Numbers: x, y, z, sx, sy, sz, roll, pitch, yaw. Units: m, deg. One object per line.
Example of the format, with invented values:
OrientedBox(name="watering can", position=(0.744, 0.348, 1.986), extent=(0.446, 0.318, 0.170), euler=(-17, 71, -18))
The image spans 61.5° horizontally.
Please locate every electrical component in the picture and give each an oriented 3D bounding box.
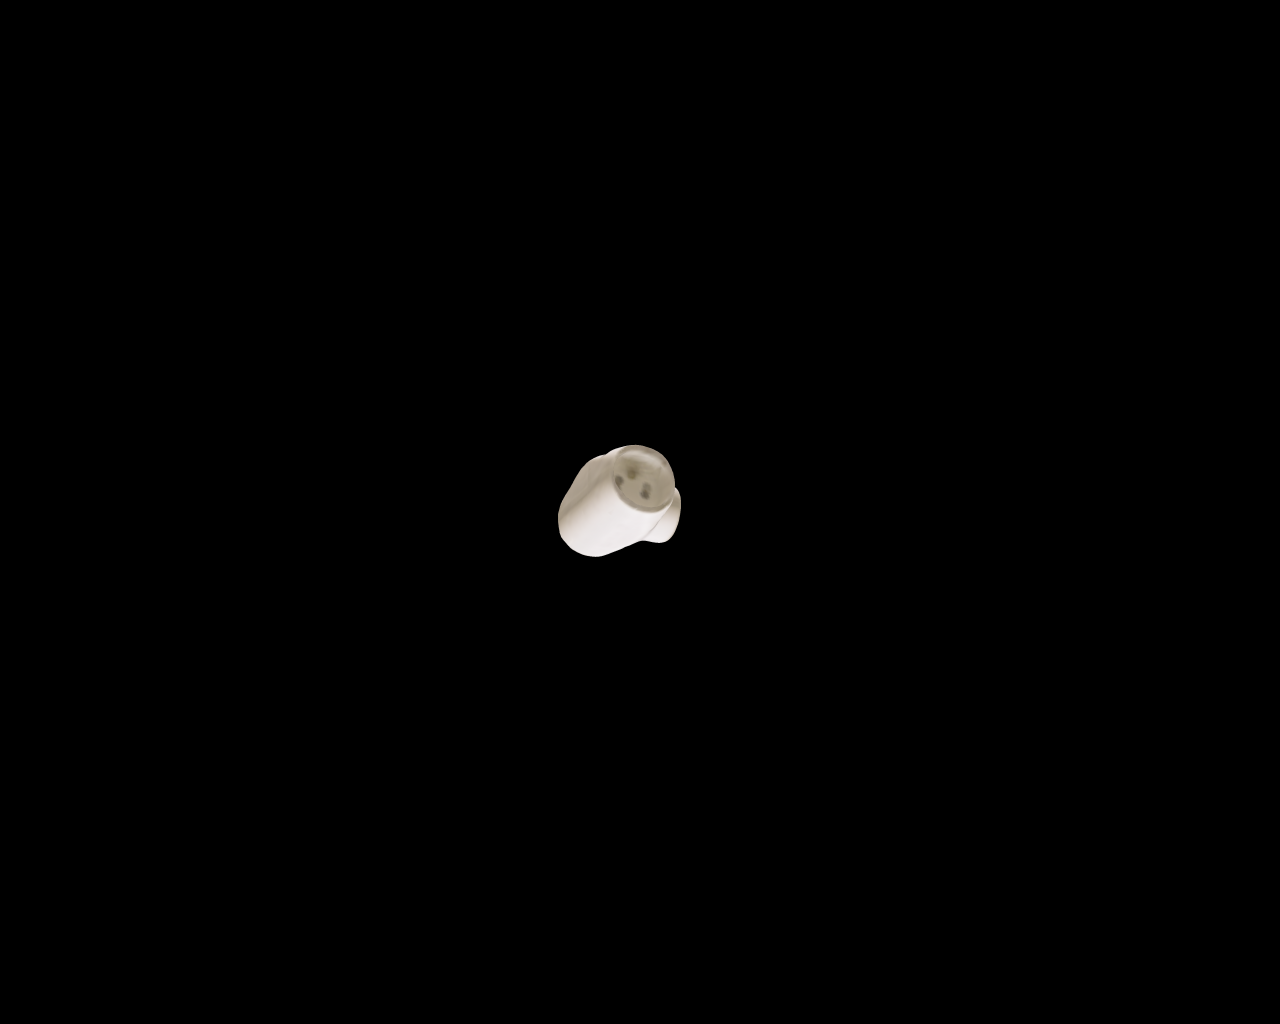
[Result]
OrientedBox(name="electrical component", position=(0.001, -0.003, 0.650), extent=(0.079, 0.044, 0.077), euler=(12, -27, -25))
